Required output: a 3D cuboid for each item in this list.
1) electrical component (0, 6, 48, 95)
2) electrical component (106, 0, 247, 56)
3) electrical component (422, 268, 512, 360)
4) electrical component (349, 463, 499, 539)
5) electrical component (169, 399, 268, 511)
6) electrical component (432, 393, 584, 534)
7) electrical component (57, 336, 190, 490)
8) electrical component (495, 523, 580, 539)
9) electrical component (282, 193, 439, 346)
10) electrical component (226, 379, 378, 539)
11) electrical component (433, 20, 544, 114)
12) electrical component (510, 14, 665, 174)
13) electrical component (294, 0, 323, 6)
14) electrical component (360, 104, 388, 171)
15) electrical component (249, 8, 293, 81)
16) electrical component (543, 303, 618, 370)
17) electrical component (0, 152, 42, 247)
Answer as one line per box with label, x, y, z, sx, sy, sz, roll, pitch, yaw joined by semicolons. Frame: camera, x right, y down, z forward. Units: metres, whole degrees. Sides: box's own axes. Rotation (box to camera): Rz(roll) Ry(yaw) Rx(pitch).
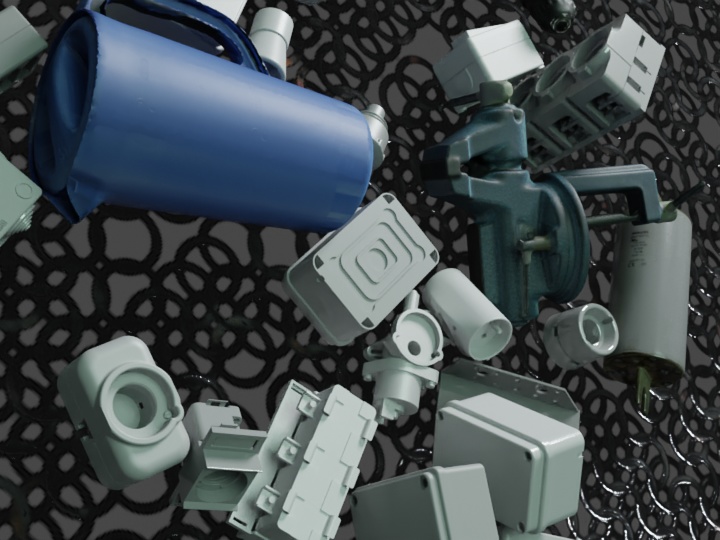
electrical component;-0.279;-0.165;0.772;0.076;0.047;0.065;49;53;-8
electrical component;-0.149;-0.236;0.880;0.109;0.056;0.108;31;58;-20
electrical component;0.096;0.048;0.929;0.043;0.077;0.079;-33;135;-7
electrical component;0.051;0.208;0.807;0.056;0.109;0.108;1;72;-36
electrical component;-0.103;0.130;0.758;0.042;0.081;0.063;10;38;-31
electrical component;0.115;0.152;0.859;0.057;0.113;0.078;-10;109;-39
electrical component;-0.161;0.097;0.740;0.054;0.059;0.095;-23;85;-37
electrical component;0.136;0.247;0.876;0.096;0.062;0.061;18;63;-27
electrical component;0.000;0.000;0.886;0.078;0.057;0.113;51;53;-6
electrical component;-0.037;0.149;0.800;0.079;0.063;0.121;35;56;-18
electrical component;0.127;-0.203;1.047;0.096;0.062;0.061;-28;88;-38
electrical component;0.206;-0.169;1.030;0.062;0.150;0.089;37;56;-17
electrical component;-0.046;-0.283;0.970;0.080;0.051;0.080;13;65;-29
electrical component;0.005;-0.120;0.945;0.048;0.048;0.062;37;49;-17
electrical component;-0.079;-0.191;0.919;0.044;0.044;0.065;26;55;-23
electrical component;0.208;0.061;1.006;0.055;0.047;0.055;13;65;-29
electrical component;-0.277;-0.046;0.726;0.100;0.048;0.099;42;54;-14
